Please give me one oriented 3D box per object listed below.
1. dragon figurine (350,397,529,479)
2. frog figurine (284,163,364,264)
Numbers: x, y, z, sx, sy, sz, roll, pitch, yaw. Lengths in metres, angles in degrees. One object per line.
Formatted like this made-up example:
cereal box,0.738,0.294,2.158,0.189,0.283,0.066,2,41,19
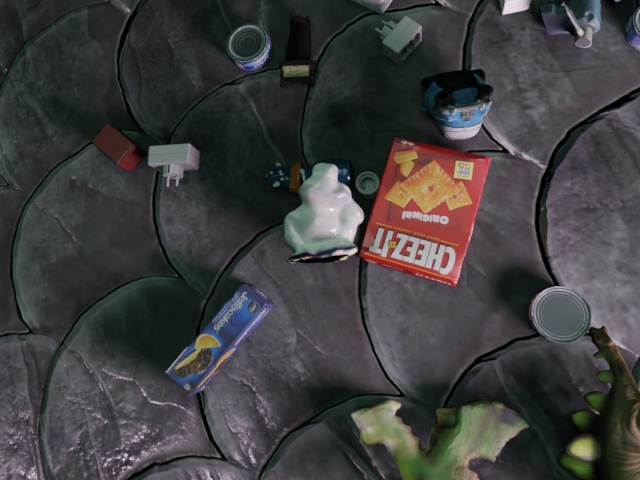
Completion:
dragon figurine,0.227,0.350,0.733,0.412,0.246,0.120,15,-16,21
frog figurine,0.003,-0.043,0.863,0.136,0.161,0.122,-12,-15,27
